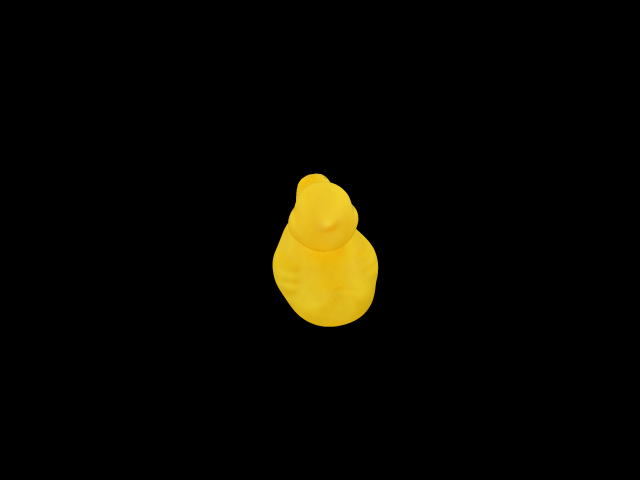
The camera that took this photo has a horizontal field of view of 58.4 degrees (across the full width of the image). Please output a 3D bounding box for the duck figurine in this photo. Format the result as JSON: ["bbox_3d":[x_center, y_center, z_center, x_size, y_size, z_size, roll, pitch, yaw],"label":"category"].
[{"bbox_3d":[0.004,0.001,0.400,0.077,0.086,0.104,-9,54,-7],"label":"duck figurine"}]
